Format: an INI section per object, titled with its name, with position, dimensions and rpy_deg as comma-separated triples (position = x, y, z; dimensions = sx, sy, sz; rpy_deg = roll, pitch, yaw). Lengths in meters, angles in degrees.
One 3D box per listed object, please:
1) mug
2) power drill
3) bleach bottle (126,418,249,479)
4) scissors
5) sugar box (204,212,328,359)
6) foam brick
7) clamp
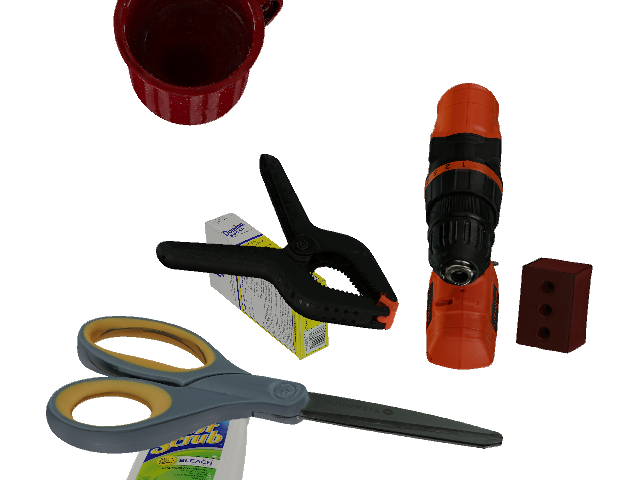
[mug]
position = -0.076, -0.131, 0.699
dimensions = 0.117, 0.093, 0.081
rpy_deg = -35, -6, -13
[power drill]
position = 0.104, 0.007, 0.774
dimensions = 0.057, 0.188, 0.184
rpy_deg = 4, 45, 9
[bleach bottle]
position = -0.118, 0.190, 0.956
dimensions = 0.102, 0.068, 0.251
rpy_deg = -1, 22, 1
[scissors]
position = -0.031, 0.078, 0.464
dimensions = 0.202, 0.016, 0.096
rpy_deg = 17, 33, 22
[sugar box]
position = -0.061, 0.047, 1.176
dimensions = 0.048, 0.093, 0.176
rpy_deg = -23, 40, -28
[foam brick]
position = 0.218, 0.060, 0.996
dimensions = 0.053, 0.078, 0.051
rpy_deg = 9, 14, 31
[clamp]
position = -0.029, 0.019, 0.945
dimensions = 0.210, 0.036, 0.164
rpy_deg = 38, 54, 21
